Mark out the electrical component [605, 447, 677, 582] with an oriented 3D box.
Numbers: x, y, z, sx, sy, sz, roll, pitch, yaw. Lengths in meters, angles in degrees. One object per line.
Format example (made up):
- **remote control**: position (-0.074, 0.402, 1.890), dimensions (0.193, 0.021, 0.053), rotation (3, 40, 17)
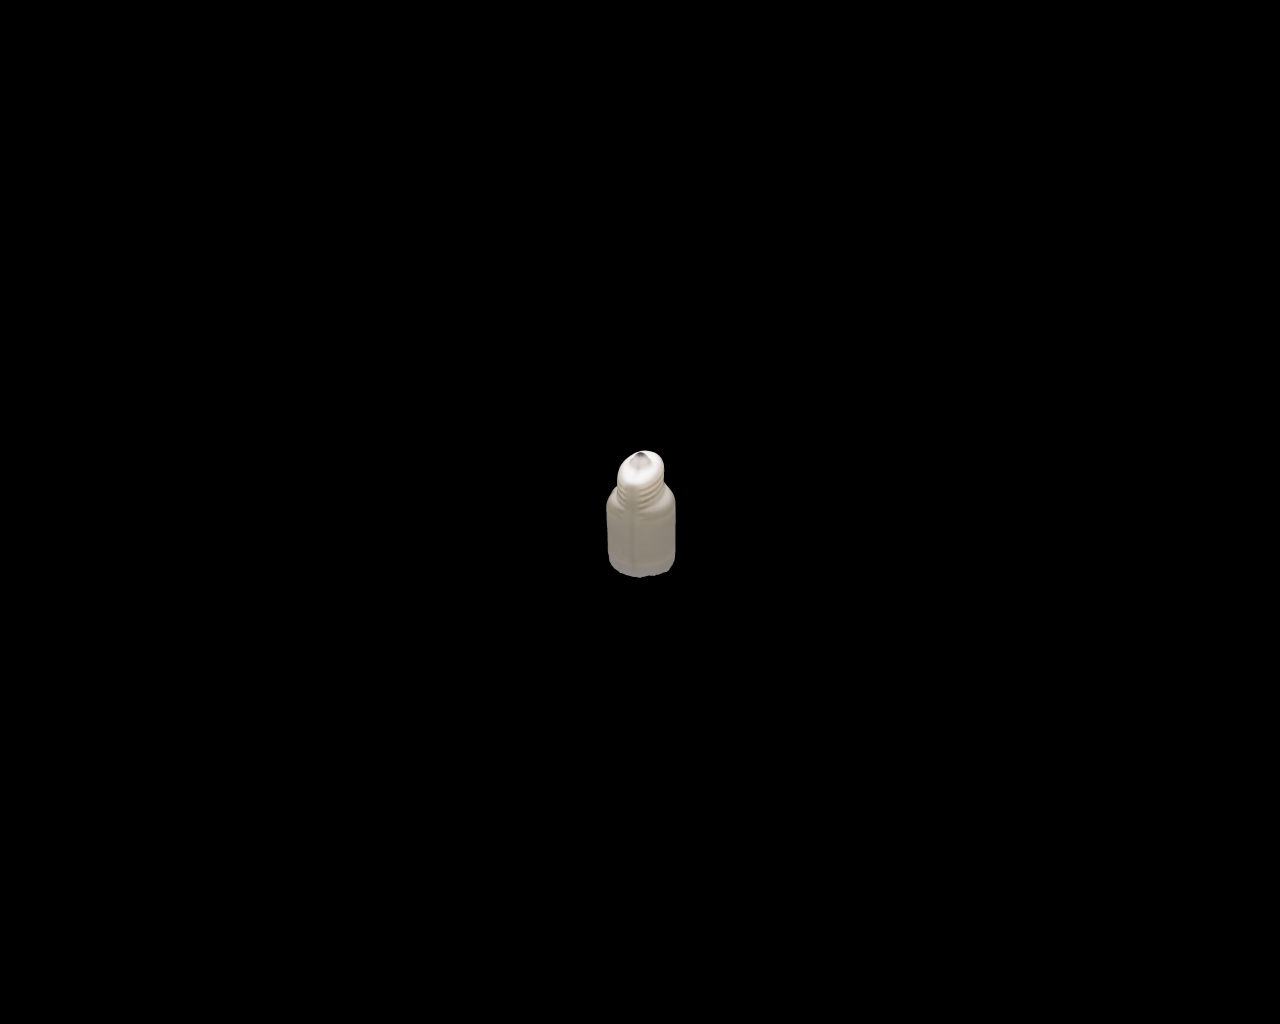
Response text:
- **electrical component**: position (0.001, -0.003, 0.650), dimensions (0.043, 0.080, 0.043), rotation (0, 35, 0)
